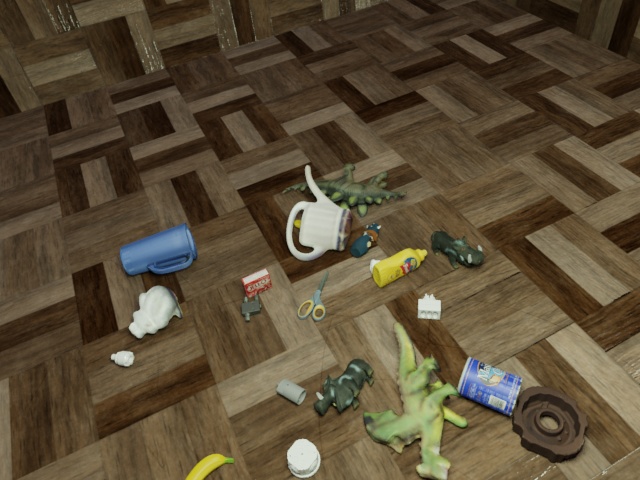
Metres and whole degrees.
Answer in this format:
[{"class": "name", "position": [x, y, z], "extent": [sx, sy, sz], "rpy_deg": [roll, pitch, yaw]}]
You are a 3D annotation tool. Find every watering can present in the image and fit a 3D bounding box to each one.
[{"class": "watering can", "position": [0.005, -0.091, 1.802], "extent": [0.224, 0.102, 0.352], "rpy_deg": [9, 75, 8]}]

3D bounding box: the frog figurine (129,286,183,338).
[{"class": "frog figurine", "position": [-0.526, 0.222, 1.608], "extent": [0.161, 0.120, 0.139], "rpy_deg": [-27, 67, -34]}]

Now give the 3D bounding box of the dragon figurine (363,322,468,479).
[{"class": "dragon figurine", "position": [0.221, 0.421, 1.330], "extent": [0.244, 0.119, 0.418], "rpy_deg": [-29, 47, -9]}]
